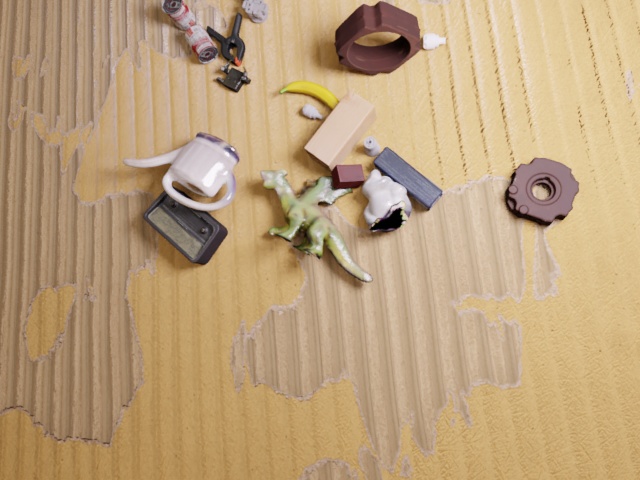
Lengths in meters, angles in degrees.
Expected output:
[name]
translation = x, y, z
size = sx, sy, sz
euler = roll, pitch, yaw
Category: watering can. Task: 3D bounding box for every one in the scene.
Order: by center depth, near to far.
[watering can]
translation = -0.380, -0.221, 1.488
size = 0.349, 0.102, 0.227
euler = 29, 71, 11

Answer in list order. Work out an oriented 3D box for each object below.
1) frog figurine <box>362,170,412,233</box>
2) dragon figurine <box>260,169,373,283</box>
[frog figurine]
translation = 0.168, -0.104, 1.384
size = 0.135, 0.122, 0.163
euler = -53, 39, 30
[dragon figurine]
translation = 0.004, -0.071, 1.415
size = 0.411, 0.121, 0.245
euler = 27, 77, 6
